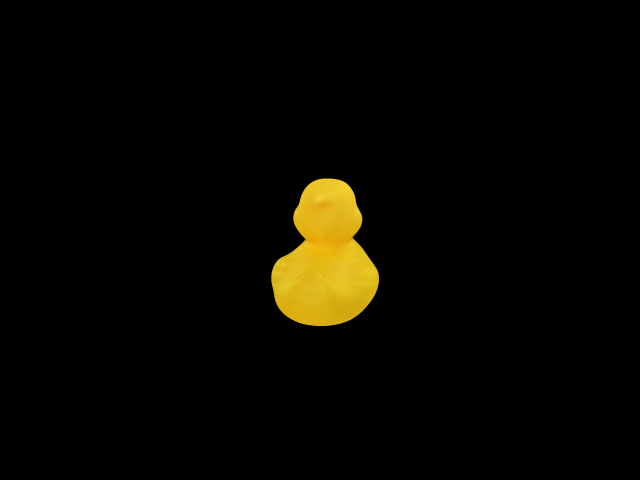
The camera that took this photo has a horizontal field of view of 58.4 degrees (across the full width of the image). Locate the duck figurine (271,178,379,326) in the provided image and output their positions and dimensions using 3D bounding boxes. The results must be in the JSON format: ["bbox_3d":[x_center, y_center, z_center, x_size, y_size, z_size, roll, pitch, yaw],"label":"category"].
[{"bbox_3d":[0.004,0.001,0.400,0.077,0.086,0.104,5,28,10],"label":"duck figurine"}]
